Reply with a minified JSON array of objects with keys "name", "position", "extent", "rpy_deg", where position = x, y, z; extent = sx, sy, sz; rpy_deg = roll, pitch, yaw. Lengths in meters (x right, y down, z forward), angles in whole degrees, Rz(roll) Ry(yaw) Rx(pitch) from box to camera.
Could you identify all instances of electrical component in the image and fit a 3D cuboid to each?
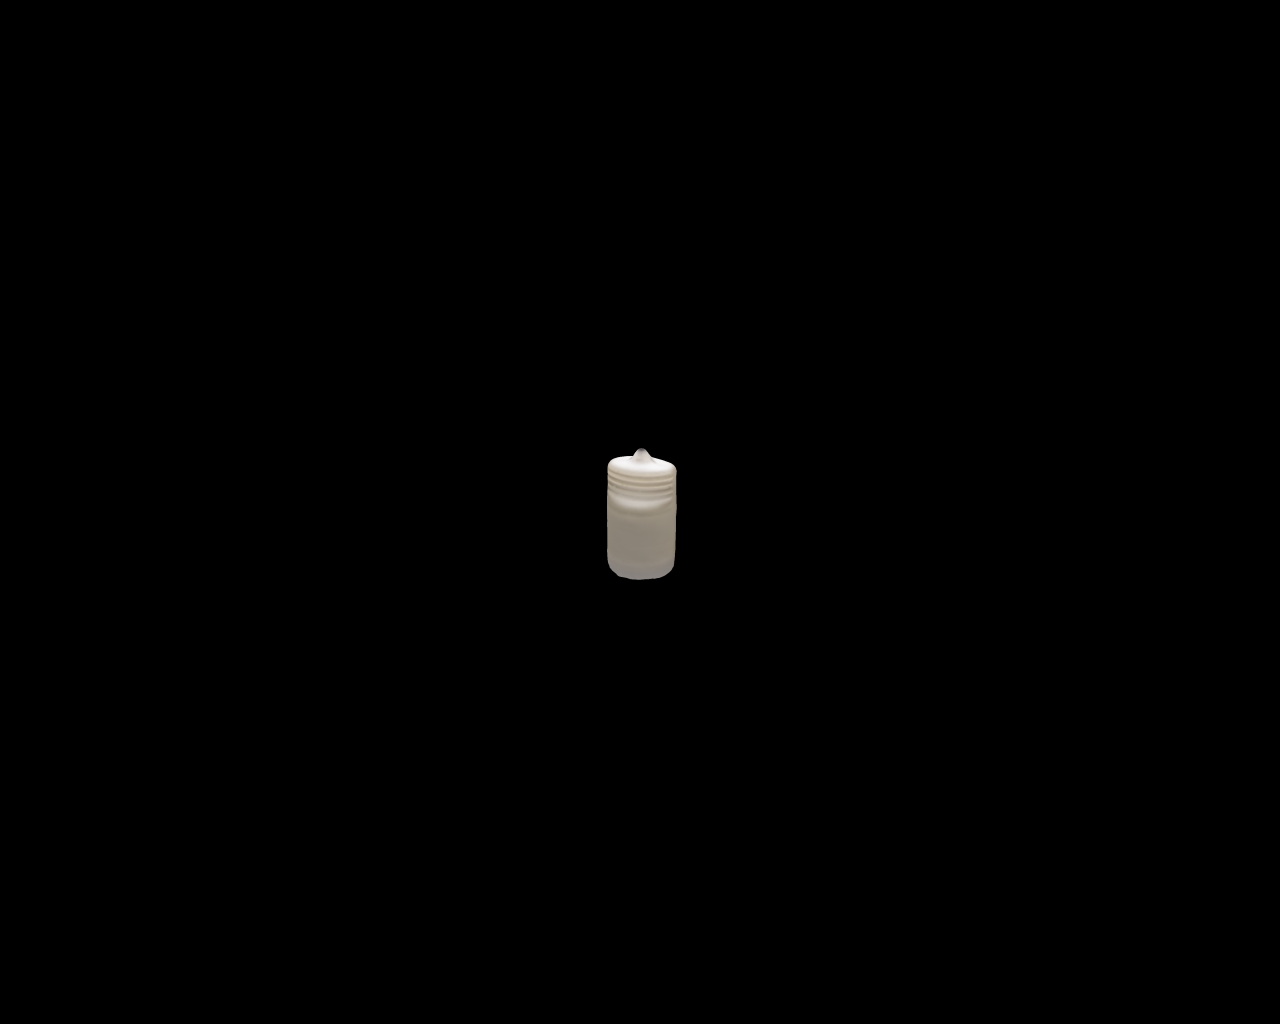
[{"name":"electrical component","position":[0.001,-0.003,0.650],"extent":[0.043,0.080,0.043],"rpy_deg":[0,26,0]}]
